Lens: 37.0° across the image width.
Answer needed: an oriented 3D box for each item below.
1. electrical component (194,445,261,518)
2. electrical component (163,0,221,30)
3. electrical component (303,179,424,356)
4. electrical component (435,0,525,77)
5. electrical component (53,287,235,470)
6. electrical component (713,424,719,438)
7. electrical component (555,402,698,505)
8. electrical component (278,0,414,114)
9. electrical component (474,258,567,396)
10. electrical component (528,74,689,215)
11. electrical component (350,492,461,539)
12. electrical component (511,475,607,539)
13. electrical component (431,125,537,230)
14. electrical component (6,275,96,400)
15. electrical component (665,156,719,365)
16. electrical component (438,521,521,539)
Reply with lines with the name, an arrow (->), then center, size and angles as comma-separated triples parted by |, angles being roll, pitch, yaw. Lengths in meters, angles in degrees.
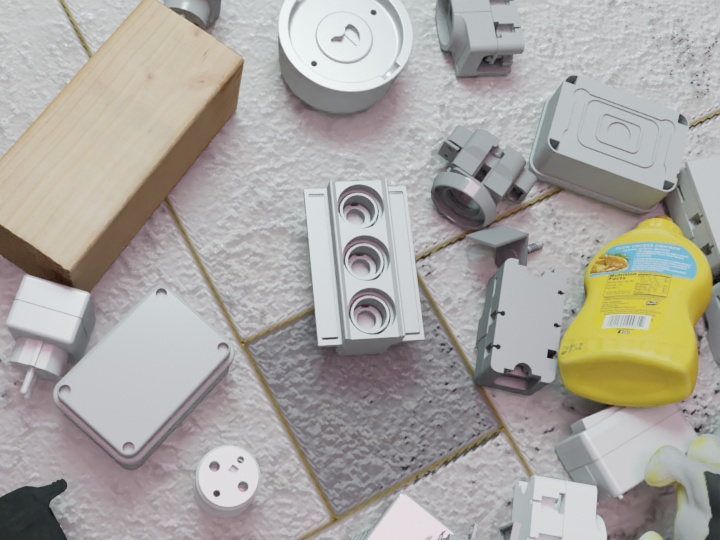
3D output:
electrical component -> -0.093, 0.148, 0.751 | 0.045, 0.055, 0.045 | 3, 71, -9
electrical component -> -0.136, -0.214, 0.854 | 0.044, 0.077, 0.079 | 15, 70, -5
electrical component -> 0.000, 0.000, 0.813 | 0.079, 0.063, 0.121 | -3, 72, -11
electrical component -> 0.098, -0.214, 0.909 | 0.056, 0.050, 0.089 | -5, 72, -12
electrical component -> -0.152, 0.076, 0.764 | 0.078, 0.057, 0.113 | 41, 70, 5
electrical component -> 0.307, 0.147, 0.802 | 0.064, 0.099, 0.099 | -43, 83, -13
electrical component -> 0.203, 0.126, 0.807 | 0.096, 0.061, 0.061 | -27, 78, -17
electrical component -> -0.015, -0.179, 0.872 | 0.108, 0.060, 0.108 | 3, 71, -9
electrical component -> 0.121, 0.045, 0.823 | 0.050, 0.055, 0.089 | 13, 70, -6
electrical component -> 0.203, -0.101, 0.886 | 0.113, 0.057, 0.078 | 19, 69, -3
electrical component -> 0.034, 0.219, 0.753 | 0.100, 0.048, 0.099 | 39, 70, 4
electrical component -> 0.142, 0.200, 0.778 | 0.056, 0.050, 0.089 | 11, 70, -6
electrical component -> 0.093, -0.070, 0.857 | 0.078, 0.058, 0.057 | 35, 67, 3
electrical component -> -0.222, 0.053, 0.755 | 0.047, 0.065, 0.076 | 17, 70, -4
electrical component -> 0.329, 0.000, 0.873 | 0.105, 0.060, 0.186 | -11, 74, -13
electrical component -> 0.079, 0.206, 0.716 | 0.064, 0.042, 0.081 | 17, 69, 0
